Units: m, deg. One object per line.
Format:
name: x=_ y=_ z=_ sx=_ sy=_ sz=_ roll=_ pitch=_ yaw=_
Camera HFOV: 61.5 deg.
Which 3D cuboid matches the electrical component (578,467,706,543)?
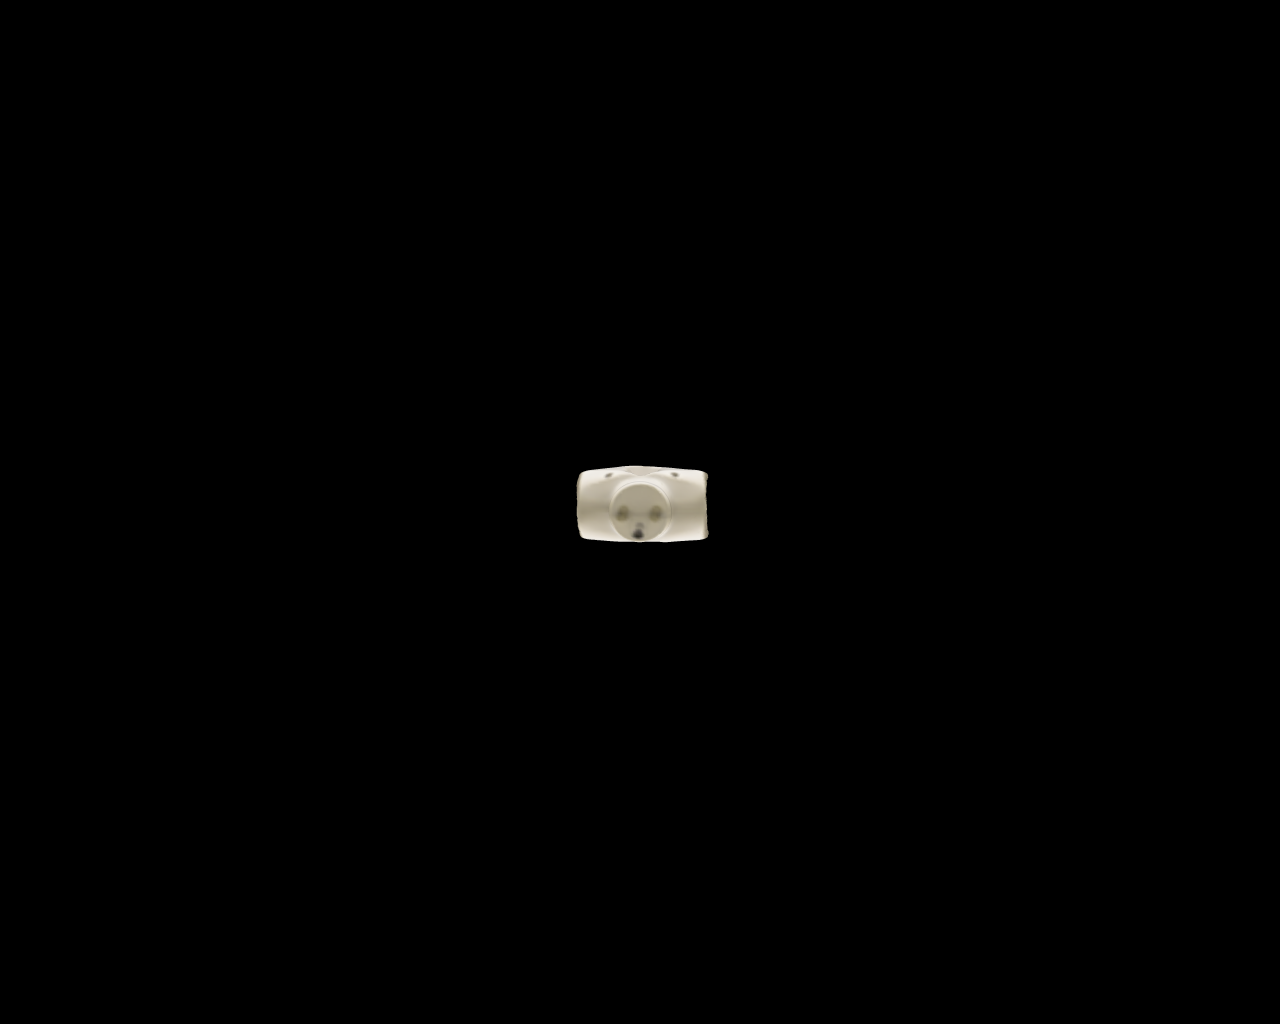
electrical component: x=0.001 y=-0.003 z=0.650 sx=0.077 sy=0.043 sz=0.079 roll=1 pitch=8 yaw=5
